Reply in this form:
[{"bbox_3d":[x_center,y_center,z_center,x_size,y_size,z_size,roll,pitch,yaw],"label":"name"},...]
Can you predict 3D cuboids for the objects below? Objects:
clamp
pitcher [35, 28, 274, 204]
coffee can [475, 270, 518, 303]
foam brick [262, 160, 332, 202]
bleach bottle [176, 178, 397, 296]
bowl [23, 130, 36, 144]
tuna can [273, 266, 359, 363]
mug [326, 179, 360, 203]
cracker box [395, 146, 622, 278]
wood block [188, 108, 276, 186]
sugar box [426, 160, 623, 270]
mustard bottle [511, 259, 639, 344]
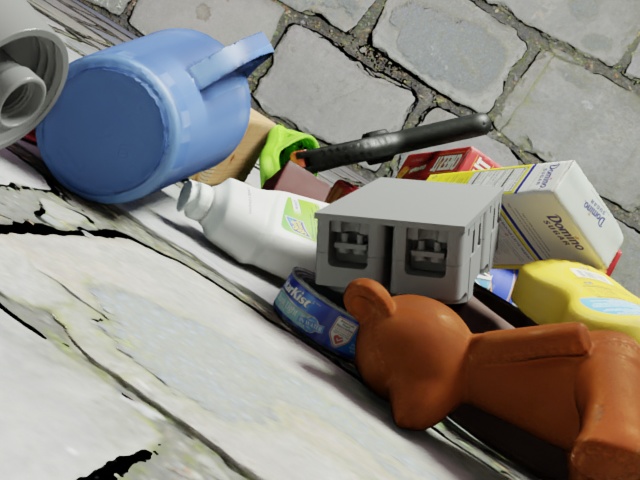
[{"bbox_3d":[0.065,-0.103,1.181,0.209,0.036,0.165,-14,4,-12],"label":"clamp"},{"bbox_3d":[-0.130,-0.108,0.862,0.145,0.149,0.242,15,13,2],"label":"pitcher"},{"bbox_3d":[0.129,0.041,1.125,0.140,0.103,0.103,30,7,-11],"label":"coffee can"},{"bbox_3d":[-0.032,-0.036,1.063,0.053,0.051,0.078,30,-22,-11],"label":"foam brick"},{"bbox_3d":[-0.006,0.001,0.922,0.250,0.068,0.102,22,29,-25],"label":"bleach bottle"},{"bbox_3d":[-0.262,-0.136,0.901,0.162,0.055,0.162,31,7,-4],"label":"bowl"},{"bbox_3d":[0.008,0.056,0.792,0.086,0.034,0.086,31,7,-5],"label":"tuna can"},{"bbox_3d":[0.040,-0.012,1.203,0.093,0.081,0.117,36,8,35],"label":"mug"},{"bbox_3d":[0.197,-0.018,1.173,0.213,0.072,0.164,34,-10,-17],"label":"cracker box"},{"bbox_3d":[-0.124,-0.122,1.241,0.090,0.091,0.206,32,7,4],"label":"wood block"},{"bbox_3d":[0.170,-0.019,0.936,0.177,0.048,0.093,-4,-47,52],"label":"sugar box"},{"bbox_3d":[0.220,0.069,0.792,0.096,0.058,0.192,15,12,-16],"label":"mustard bottle"}]
